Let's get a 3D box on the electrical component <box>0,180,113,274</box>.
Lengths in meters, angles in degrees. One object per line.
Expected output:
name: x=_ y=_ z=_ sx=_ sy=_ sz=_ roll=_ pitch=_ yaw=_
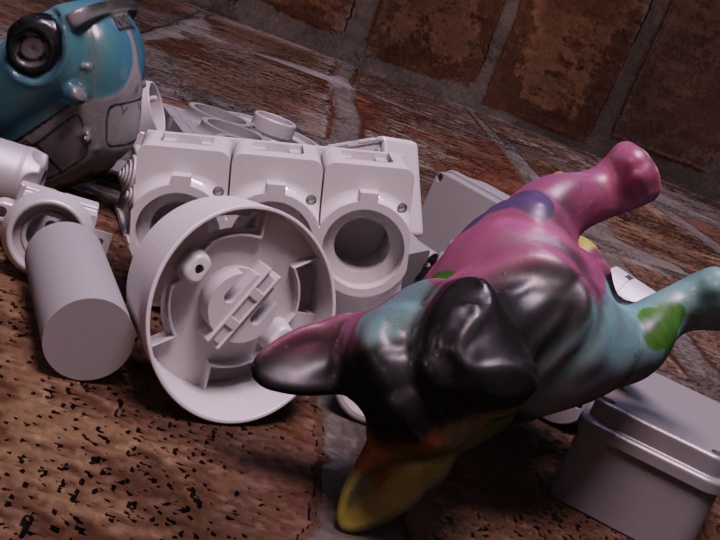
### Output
electrical component: x=-0.170 y=-0.022 z=0.588 sx=0.066 sy=0.048 sz=0.055 roll=17 pitch=7 yaw=-16

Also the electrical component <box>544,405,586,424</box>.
electrical component: x=0.132 y=0.070 z=0.673 sx=0.045 sy=0.045 sz=0.055 roll=27 pitch=16 yaw=21

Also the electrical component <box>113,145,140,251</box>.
electrical component: x=-0.114 y=-0.042 z=0.728 sx=0.100 sy=0.048 sz=0.099 roll=12 pitch=20 yaw=-24

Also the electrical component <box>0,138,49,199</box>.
electrical component: x=-0.224 y=-0.060 z=0.651 sx=0.062 sy=0.043 sz=0.043 roll=17 pitch=15 yaw=-11

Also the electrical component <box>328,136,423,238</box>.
electrical component: x=0.014 y=-0.058 z=0.892 sx=0.062 sy=0.096 sz=0.061 roll=-5 pitch=-2 yaw=34

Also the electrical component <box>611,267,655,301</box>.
electrical component: x=0.228 y=0.032 z=0.927 sx=0.047 sy=0.055 sz=0.055 roll=34 pitch=19 yaw=29

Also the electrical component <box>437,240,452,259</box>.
electrical component: x=0.082 y=0.026 z=0.738 sx=0.078 sy=0.057 sz=0.113 roll=22 pitch=14 yaw=3

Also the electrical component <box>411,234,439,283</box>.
electrical component: x=0.023 y=-0.011 z=0.817 sx=0.077 sy=0.043 sz=0.079 roll=27 pitch=15 yaw=21

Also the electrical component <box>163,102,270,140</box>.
electrical component: x=-0.110 y=-0.083 z=0.857 sx=0.089 sy=0.061 sz=0.150 roll=14 pitch=16 yaw=-26

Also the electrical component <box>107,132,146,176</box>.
electrical component: x=-0.179 y=-0.087 z=0.804 sx=0.055 sy=0.048 sz=0.066 roll=18 pitch=-2 yaw=-14

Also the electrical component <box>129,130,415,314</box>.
electrical component: x=-0.050 y=-0.024 z=0.608 sx=0.150 sy=0.089 sz=0.061 roll=5 pitch=17 yaw=-6

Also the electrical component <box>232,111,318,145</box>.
electrical component: x=-0.088 y=-0.112 z=0.996 sx=0.108 sy=0.060 sz=0.108 roll=20 pitch=14 yaw=-5

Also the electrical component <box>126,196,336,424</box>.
electrical component: x=-0.061 y=0.015 z=0.509 sx=0.099 sy=0.099 sz=0.064 roll=12 pitch=11 yaw=-30

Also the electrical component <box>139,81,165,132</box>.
electrical component: x=-0.193 y=-0.112 z=0.858 sx=0.077 sy=0.043 sz=0.079 roll=-9 pitch=-26 yaw=4

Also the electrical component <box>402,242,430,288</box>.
electrical component: x=0.000 y=0.000 z=0.732 sx=0.056 sy=0.050 sz=0.089 roll=27 pitch=15 yaw=20

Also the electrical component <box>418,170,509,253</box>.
electrical component: x=0.107 y=-0.032 z=0.942 sx=0.057 sy=0.078 sz=0.113 roll=11 pitch=17 yaw=-44

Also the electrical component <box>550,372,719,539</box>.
electrical component: x=0.158 y=0.098 z=0.583 sx=0.078 sy=0.057 sz=0.113 roll=26 pitch=15 yaw=18

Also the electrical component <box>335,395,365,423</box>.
electrical component: x=0.007 y=0.051 z=0.578 sx=0.044 sy=0.044 sz=0.065 roll=19 pitch=10 yaw=-7
